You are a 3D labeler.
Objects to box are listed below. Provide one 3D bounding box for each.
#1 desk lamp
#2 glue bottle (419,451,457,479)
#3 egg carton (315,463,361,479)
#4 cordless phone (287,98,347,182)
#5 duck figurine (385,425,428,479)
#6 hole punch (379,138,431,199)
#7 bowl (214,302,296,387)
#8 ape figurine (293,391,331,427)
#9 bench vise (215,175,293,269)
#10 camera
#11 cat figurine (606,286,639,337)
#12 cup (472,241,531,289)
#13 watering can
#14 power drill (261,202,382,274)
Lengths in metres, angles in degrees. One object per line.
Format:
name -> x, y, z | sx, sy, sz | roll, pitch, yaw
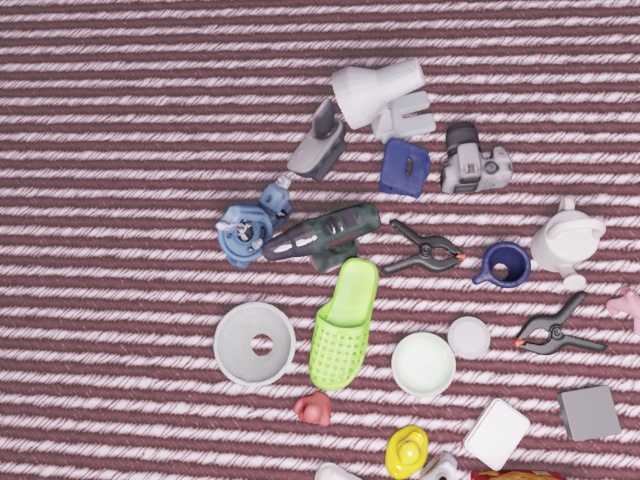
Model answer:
desk lamp -> 0.134, -0.290, 1.176 | 0.203, 0.214, 0.118 | -14, 75, 3
glue bottle -> 0.214, 0.420, 1.019 | 0.037, 0.173, 0.078 | 41, 84, 14
egg carton -> 0.049, 0.495, 1.074 | 0.150, 0.069, 0.107 | 26, 81, 12
cordless phone -> -0.013, -0.212, 1.189 | 0.094, 0.185, 0.148 | 31, 82, 13
duck figurine -> 0.163, 0.402, 1.074 | 0.077, 0.086, 0.104 | 31, 82, 13
hole punch -> 0.179, -0.151, 1.201 | 0.101, 0.091, 0.109 | 10, 78, 9
bowl -> -0.125, 0.212, 1.159 | 0.167, 0.075, 0.167 | -1, 77, 6
ape figurine -> -0.012, 0.331, 1.109 | 0.077, 0.092, 0.076 | 43, 85, 14
bench vise -> -0.143, -0.054, 1.149 | 0.121, 0.220, 0.207 | 16, 79, 10
camera -> 0.318, -0.176, 1.186 | 0.143, 0.101, 0.137 | -6, 76, 5
cat figurine -> 0.619, 0.137, 1.067 | 0.127, 0.118, 0.067 | 40, 84, 14
cup -> 0.348, 0.063, 1.129 | 0.118, 0.095, 0.091 | -29, 75, -1
watering can -> 0.472, 0.003, 1.077 | 0.101, 0.194, 0.173 | -20, 75, 2
power drill -> 0.010, 0.004, 1.123 | 0.229, 0.208, 0.075 | -24, 75, 1
